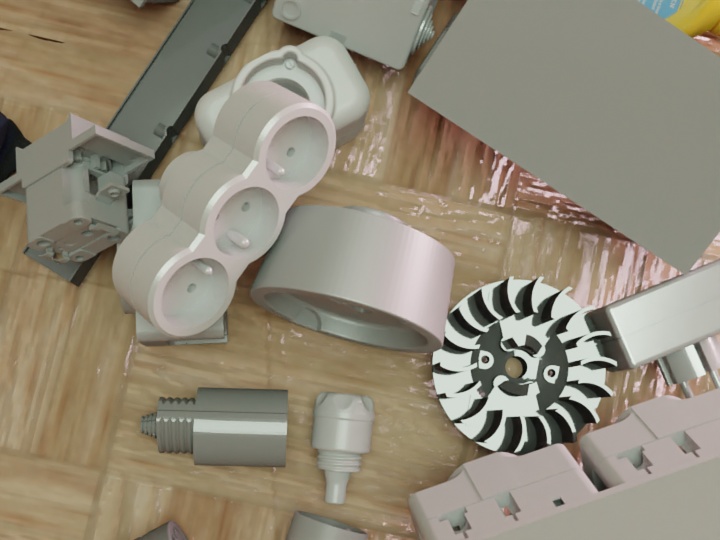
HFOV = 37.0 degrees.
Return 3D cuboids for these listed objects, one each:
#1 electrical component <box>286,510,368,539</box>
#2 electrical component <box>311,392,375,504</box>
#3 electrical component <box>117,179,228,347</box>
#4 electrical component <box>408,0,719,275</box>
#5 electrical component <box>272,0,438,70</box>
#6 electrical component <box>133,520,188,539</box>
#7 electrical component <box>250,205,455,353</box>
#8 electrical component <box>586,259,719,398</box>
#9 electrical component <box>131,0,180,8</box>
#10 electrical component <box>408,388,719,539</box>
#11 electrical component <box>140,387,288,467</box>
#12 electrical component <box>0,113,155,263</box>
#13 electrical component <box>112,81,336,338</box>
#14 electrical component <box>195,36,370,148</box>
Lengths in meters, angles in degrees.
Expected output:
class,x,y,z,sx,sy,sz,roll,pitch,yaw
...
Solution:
class,x,y,z,sx,sy,sz,roll,pitch,yaw
electrical component,-0.028,0.178,0.591,0.043,0.043,0.081,18,82,-1
electrical component,-0.011,0.100,0.607,0.035,0.035,0.061,6,84,-3
electrical component,-0.105,-0.004,0.607,0.056,0.050,0.089,-3,82,-4
electrical component,0.134,-0.097,0.605,0.186,0.060,0.105,32,106,-6
electrical component,0.004,-0.173,0.615,0.100,0.048,0.099,23,126,0
electrical component,-0.113,0.171,0.582,0.047,0.055,0.055,-24,85,-3
electrical component,0.000,0.000,0.587,0.108,0.108,0.060,16,76,-2
electrical component,0.187,0.043,0.622,0.083,0.047,0.075,-22,84,-6
electrical component,-0.101,-0.256,0.604,0.105,0.060,0.186,40,109,2
electrical component,0.128,0.143,0.574,0.186,0.060,0.105,-18,116,-6
electrical component,-0.081,0.087,0.600,0.081,0.043,0.043,2,82,-4
electrical component,-0.153,-0.041,0.578,0.081,0.042,0.063,-24,63,30
electrical component,-0.080,-0.039,0.560,0.074,0.052,0.138,34,87,41
electrical component,-0.044,-0.090,0.618,0.095,0.059,0.053,-29,85,-7
